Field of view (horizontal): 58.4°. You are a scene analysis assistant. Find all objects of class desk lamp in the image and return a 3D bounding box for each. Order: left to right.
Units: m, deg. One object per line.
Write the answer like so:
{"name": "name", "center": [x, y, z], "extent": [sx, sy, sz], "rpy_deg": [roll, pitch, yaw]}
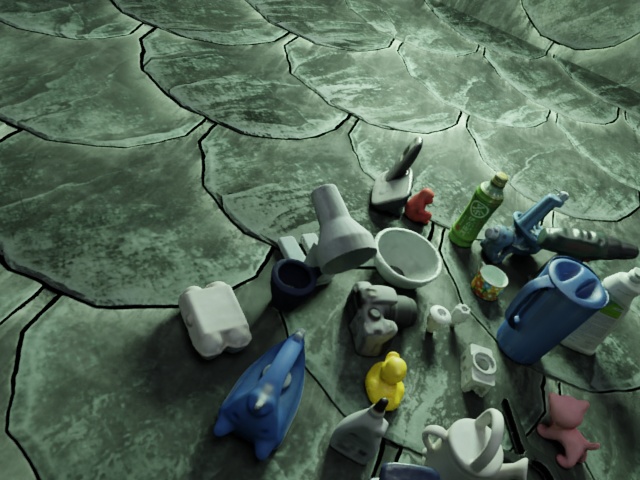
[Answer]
{"name": "desk lamp", "center": [0.011, 0.004, 1.175], "extent": [0.118, 0.213, 0.203], "rpy_deg": [-8, 52, -30]}

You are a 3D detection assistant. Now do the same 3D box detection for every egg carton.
{"name": "egg carton", "center": [-0.195, 0.145, 1.049], "extent": [0.107, 0.069, 0.150], "rpy_deg": [-10, 53, -32]}

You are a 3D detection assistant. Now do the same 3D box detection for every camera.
{"name": "camera", "center": [0.134, 0.153, 1.167], "extent": [0.137, 0.101, 0.143], "rpy_deg": [6, 46, -19]}

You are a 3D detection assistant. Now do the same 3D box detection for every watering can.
{"name": "watering can", "center": [0.261, 0.353, 0.956], "extent": [0.173, 0.194, 0.101], "rpy_deg": [11, 44, -14]}

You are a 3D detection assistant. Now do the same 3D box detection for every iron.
{"name": "iron", "center": [-0.072, 0.227, 0.969], "extent": [0.118, 0.141, 0.258], "rpy_deg": [27, 43, 3]}

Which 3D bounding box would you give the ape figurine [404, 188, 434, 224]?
{"name": "ape figurine", "center": [0.264, -0.095, 1.479], "extent": [0.076, 0.092, 0.078], "rpy_deg": [18, 43, -7]}

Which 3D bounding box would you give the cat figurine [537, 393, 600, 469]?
{"name": "cat figurine", "center": [0.485, 0.359, 1.109], "extent": [0.067, 0.117, 0.127], "rpy_deg": [-10, 52, -31]}

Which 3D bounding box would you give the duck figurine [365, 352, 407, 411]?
{"name": "duck figurine", "center": [0.132, 0.259, 1.071], "extent": [0.077, 0.086, 0.104], "rpy_deg": [16, 43, -9]}

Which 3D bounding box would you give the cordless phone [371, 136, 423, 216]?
{"name": "cordless phone", "center": [0.205, -0.167, 1.455], "extent": [0.094, 0.185, 0.147], "rpy_deg": [18, 43, -6]}

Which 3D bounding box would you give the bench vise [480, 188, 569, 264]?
{"name": "bench vise", "center": [0.520, -0.029, 1.435], "extent": [0.208, 0.219, 0.121], "rpy_deg": [-20, 58, -37]}

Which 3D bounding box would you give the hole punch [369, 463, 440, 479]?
{"name": "hole punch", "center": [0.137, 0.418, 0.911], "extent": [0.109, 0.091, 0.101], "rpy_deg": [13, 44, -12]}

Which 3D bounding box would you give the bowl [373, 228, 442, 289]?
{"name": "bowl", "center": [0.188, 0.054, 1.308], "extent": [0.168, 0.074, 0.167], "rpy_deg": [13, 44, -12]}

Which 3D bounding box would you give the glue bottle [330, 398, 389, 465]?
{"name": "glue bottle", "center": [0.076, 0.305, 0.936], "extent": [0.078, 0.173, 0.037], "rpy_deg": [30, 43, 6]}

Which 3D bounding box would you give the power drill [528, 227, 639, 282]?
{"name": "power drill", "center": [0.622, 0.054, 1.406], "extent": [0.230, 0.208, 0.075], "rpy_deg": [18, 43, -7]}

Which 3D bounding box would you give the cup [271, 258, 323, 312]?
{"name": "cup", "center": [-0.051, 0.095, 1.145], "extent": [0.118, 0.095, 0.091], "rpy_deg": [-16, 55, -35]}
